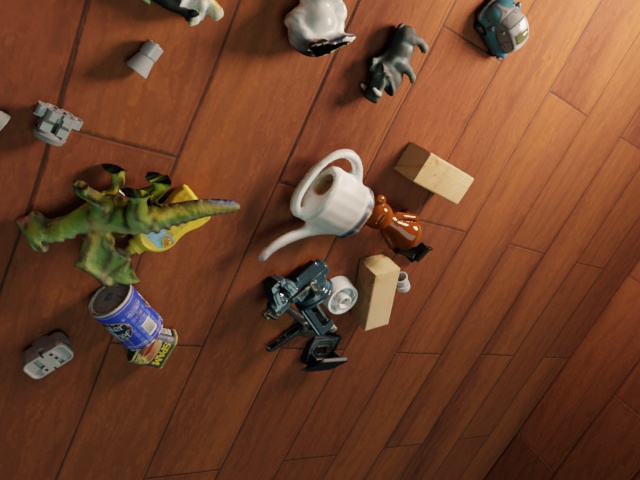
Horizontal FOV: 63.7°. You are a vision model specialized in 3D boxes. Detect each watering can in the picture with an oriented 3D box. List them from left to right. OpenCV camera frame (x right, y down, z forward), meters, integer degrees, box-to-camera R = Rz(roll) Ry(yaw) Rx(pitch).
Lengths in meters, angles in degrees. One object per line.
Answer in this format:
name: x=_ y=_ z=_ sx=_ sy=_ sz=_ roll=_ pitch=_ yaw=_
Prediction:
watering can: x=0.004 y=-0.065 z=1.293 sx=0.222 sy=0.106 sz=0.345 roll=27 pitch=102 yaw=-42

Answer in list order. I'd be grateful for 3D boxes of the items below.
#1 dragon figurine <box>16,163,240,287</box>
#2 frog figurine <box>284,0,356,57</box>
dragon figurine: x=-0.389 y=-0.014 z=1.050 sx=0.409 sy=0.124 sz=0.239 roll=13 pitch=114 yaw=-21
frog figurine: x=-0.010 y=-0.462 z=1.052 sx=0.138 sy=0.122 sz=0.159 roll=-19 pitch=92 yaw=-11
